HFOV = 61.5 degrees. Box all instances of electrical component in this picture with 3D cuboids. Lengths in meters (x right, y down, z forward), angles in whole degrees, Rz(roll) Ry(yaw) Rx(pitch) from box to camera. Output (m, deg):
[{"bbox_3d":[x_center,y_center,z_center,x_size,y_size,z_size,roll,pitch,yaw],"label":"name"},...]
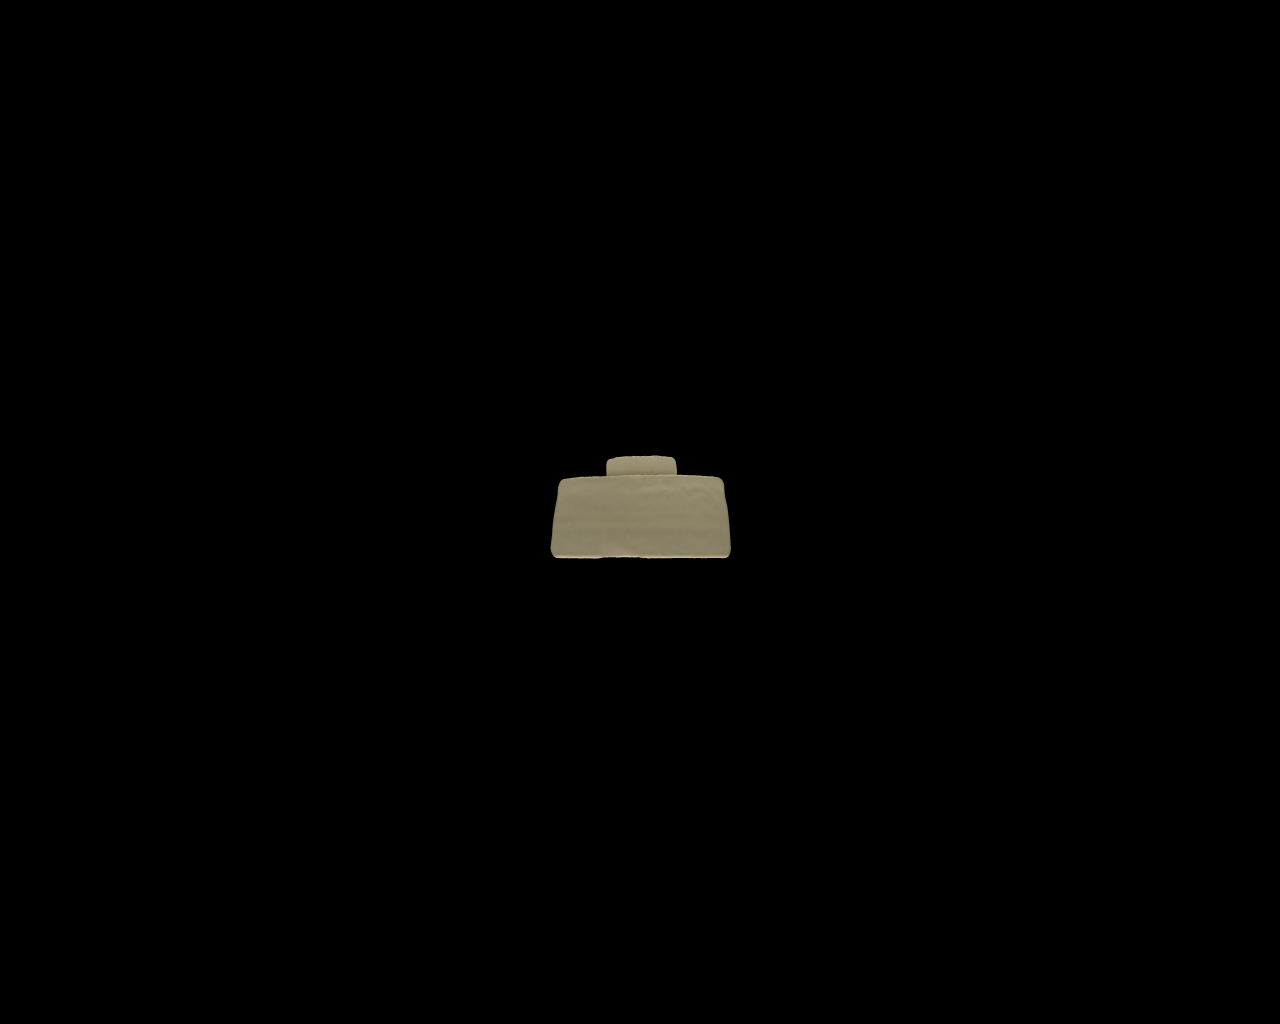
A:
[{"bbox_3d":[0.001,-0.003,0.650,0.108,0.060,0.108,0,-2,0],"label":"electrical component"}]
